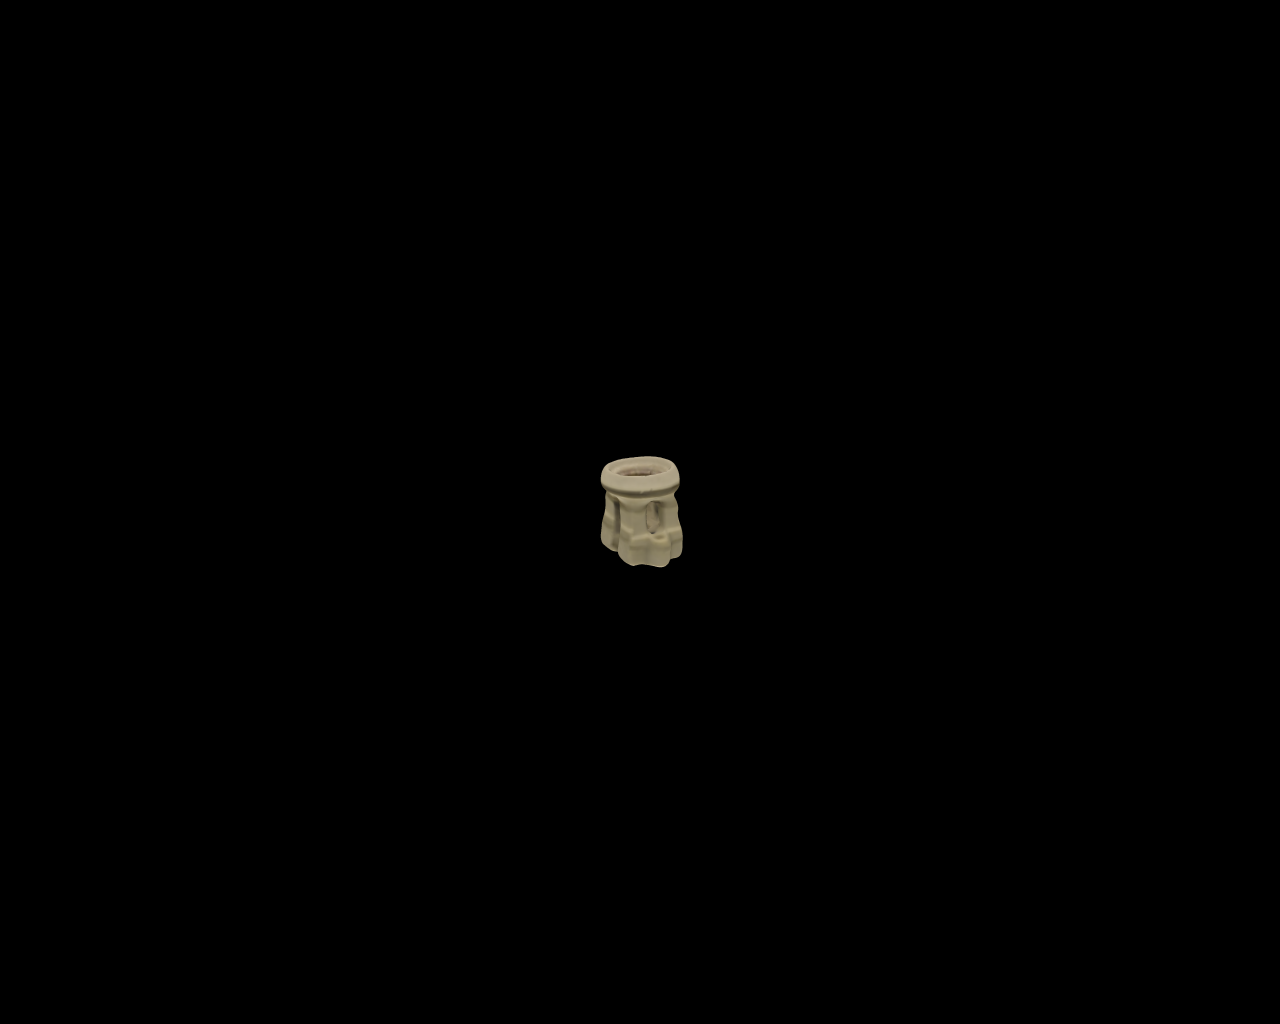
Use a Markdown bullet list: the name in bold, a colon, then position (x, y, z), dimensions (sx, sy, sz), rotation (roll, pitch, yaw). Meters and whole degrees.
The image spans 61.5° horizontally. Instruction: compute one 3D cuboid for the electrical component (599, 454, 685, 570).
- **electrical component**: position (0.001, -0.003, 0.650), dimensions (0.048, 0.055, 0.066), rotation (-10, 23, -26)
